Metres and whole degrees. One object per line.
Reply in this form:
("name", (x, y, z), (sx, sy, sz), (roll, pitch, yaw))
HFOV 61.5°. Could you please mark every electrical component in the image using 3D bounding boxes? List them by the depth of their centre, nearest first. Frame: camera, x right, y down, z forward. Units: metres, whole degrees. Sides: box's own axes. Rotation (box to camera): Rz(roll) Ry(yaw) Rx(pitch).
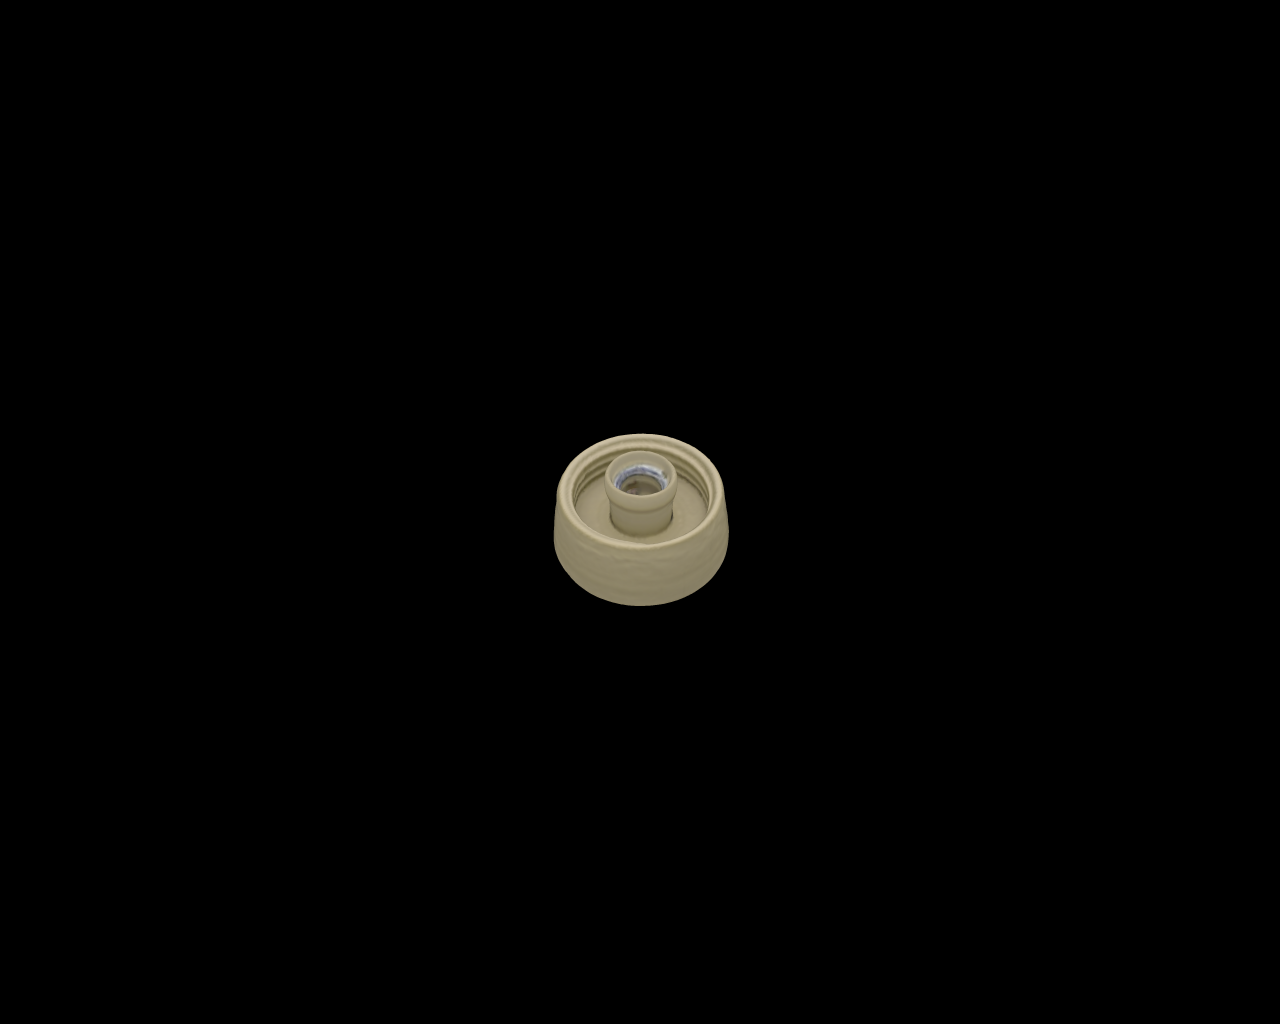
("electrical component", (0.001, -0.003, 0.650), (0.108, 0.108, 0.060), (0, -43, 0))
